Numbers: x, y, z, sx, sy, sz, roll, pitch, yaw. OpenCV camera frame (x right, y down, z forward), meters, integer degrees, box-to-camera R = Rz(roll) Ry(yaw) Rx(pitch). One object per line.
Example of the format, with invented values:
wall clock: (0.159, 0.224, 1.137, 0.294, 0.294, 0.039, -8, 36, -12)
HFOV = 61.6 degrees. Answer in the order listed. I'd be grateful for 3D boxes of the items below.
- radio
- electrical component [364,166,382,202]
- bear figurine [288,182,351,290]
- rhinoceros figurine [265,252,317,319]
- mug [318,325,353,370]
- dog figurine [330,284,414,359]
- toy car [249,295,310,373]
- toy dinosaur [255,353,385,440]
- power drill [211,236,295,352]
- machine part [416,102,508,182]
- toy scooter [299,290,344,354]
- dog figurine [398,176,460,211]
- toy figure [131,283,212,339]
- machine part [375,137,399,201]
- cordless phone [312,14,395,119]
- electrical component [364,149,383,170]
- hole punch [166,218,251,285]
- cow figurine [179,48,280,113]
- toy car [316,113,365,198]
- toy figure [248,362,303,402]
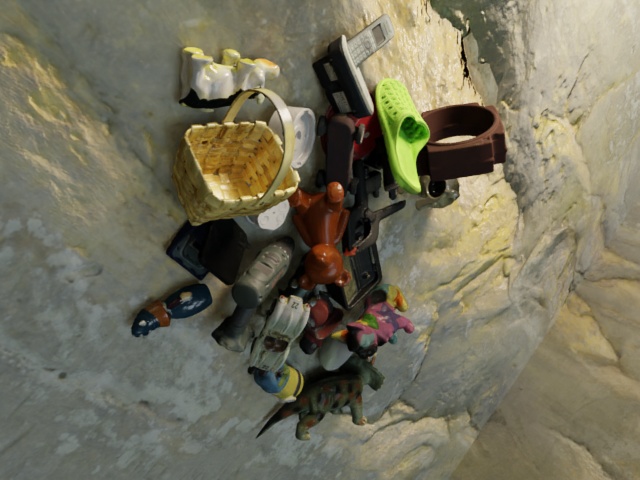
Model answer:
radio: (0.069, 0.043, 1.257, 0.131, 0.073, 0.229, -37, 137, -23)
electrical component: (0.116, -0.131, 1.229, 0.063, 0.021, 0.093, -30, 132, -30)
bear figurine: (-0.001, -0.002, 1.074, 0.132, 0.120, 0.196, 54, 34, -75)
rhinoceros figurine: (-0.051, 0.108, 1.160, 0.073, 0.112, 0.190, 38, 70, -18)
mug: (0.048, 0.283, 1.402, 0.109, 0.081, 0.107, 1, 126, -53)
dog figurine: (0.125, 0.202, 1.362, 0.219, 0.191, 0.108, 3, 151, -39)
toy car: (-0.085, 0.192, 1.097, 0.073, 0.056, 0.201, 20, 121, -13)
toy dinosaur: (0.022, 0.407, 1.429, 0.405, 0.131, 0.192, -5, 106, -39)
power drill: (-0.125, 0.108, 1.063, 0.207, 0.086, 0.232, -56, 179, 21)
machine part: (0.301, -0.223, 1.193, 0.201, 0.202, 0.087, -82, 159, -51)
toy scooter: (0.001, 0.182, 1.281, 0.135, 0.075, 0.183, -35, 139, -24)
dog figurine: (0.313, -0.124, 1.327, 0.190, 0.172, 0.121, 9, 119, -41)
toy figure: (-0.273, 0.128, 0.978, 0.154, 0.058, 0.064, -23, 124, -28)
machine part: (0.145, -0.155, 1.133, 0.084, 0.039, 0.138, -79, 159, -43)
cordless phone: (0.089, -0.329, 1.014, 0.184, 0.089, 0.146, -44, 122, -26)
electrical component: (0.152, -0.212, 1.192, 0.075, 0.048, 0.119, 1, 114, -46)
hole punch: (-0.199, 0.011, 0.966, 0.142, 0.092, 0.116, 50, 48, -47)
cow figurine: (-0.141, -0.246, 0.852, 0.167, 0.068, 0.098, -9, 127, -39)
toy car: (0.038, -0.164, 1.055, 0.202, 0.089, 0.053, 90, 13, -51)
toy figure: (-0.098, 0.325, 1.271, 0.089, 0.082, 0.180, -44, 137, -12)
